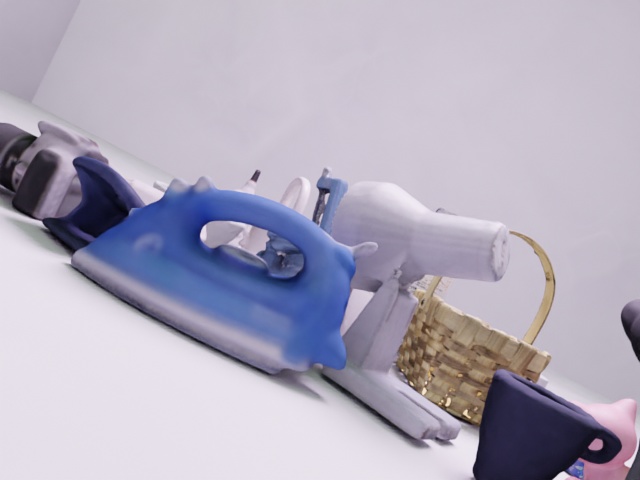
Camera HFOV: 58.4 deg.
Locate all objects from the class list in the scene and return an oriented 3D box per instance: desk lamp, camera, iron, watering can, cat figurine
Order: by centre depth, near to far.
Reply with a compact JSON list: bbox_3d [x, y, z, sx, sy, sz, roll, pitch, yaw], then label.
[{"bbox_3d":[-0.078,0.016,0.524,0.258,0.141,0.118,27,2,-7],"label":"iron"},{"bbox_3d":[0.300,0.220,0.575,0.127,0.118,0.067,28,2,30],"label":"cat figurine"},{"bbox_3d":[0.088,0.058,0.588,0.202,0.213,0.118,28,2,36],"label":"desk lamp"},{"bbox_3d":[-0.324,-0.091,0.676,0.136,0.101,0.143,27,2,6],"label":"camera"},{"bbox_3d":[-0.066,-0.027,1.089,0.174,0.194,0.100,25,2,-44],"label":"watering can"}]

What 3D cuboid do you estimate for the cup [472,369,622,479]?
[{"bbox_3d":[0.181,0.175,0.477,0.118,0.095,0.092,27,2,0],"label":"cup"}]

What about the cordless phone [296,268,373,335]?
[{"bbox_3d":[0.046,0.049,0.681,0.148,0.185,0.093,25,2,-43],"label":"cordless phone"}]

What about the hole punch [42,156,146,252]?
[{"bbox_3d":[-0.213,-0.026,0.598,0.108,0.091,0.101,28,2,33],"label":"hole punch"}]

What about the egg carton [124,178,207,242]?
[{"bbox_3d":[-0.235,-0.033,0.814,0.151,0.069,0.107,26,2,-20],"label":"egg carton"}]

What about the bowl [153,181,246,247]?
[{"bbox_3d":[-0.213,-0.030,0.957,0.167,0.075,0.167,27,2,-1],"label":"bowl"}]

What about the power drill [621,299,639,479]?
[{"bbox_3d":[0.252,0.150,0.425,0.075,0.208,0.229,27,2,-2],"label":"power drill"}]

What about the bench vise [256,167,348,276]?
[{"bbox_3d":[0.012,0.005,0.901,0.207,0.220,0.122,28,2,20],"label":"bench vise"}]

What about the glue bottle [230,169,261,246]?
[{"bbox_3d":[-0.170,-0.073,1.220,0.037,0.173,0.078,28,2,43],"label":"glue bottle"}]
